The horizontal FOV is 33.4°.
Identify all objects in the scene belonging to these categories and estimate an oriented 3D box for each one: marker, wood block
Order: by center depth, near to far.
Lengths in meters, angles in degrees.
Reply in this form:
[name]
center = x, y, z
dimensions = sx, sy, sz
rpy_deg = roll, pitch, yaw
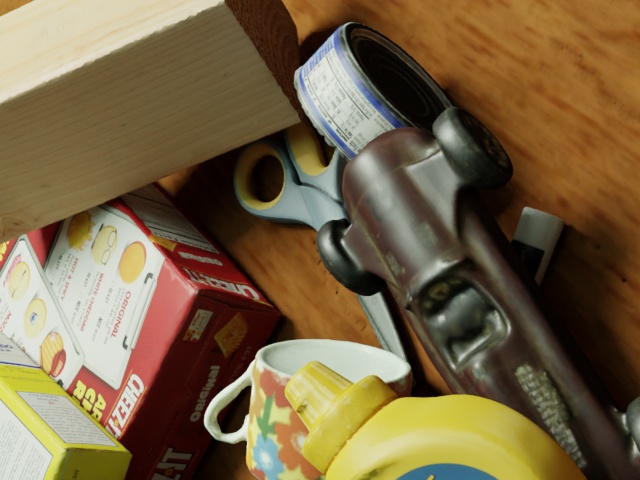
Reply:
[marker]
center = 0.077, 0.045, 0.467
dimensions = 0.020, 0.020, 0.121
rpy_deg = 24, 94, 48
[wood block]
center = -0.122, -0.087, 0.598
dimensions = 0.206, 0.090, 0.090
rpy_deg = -20, 45, 17

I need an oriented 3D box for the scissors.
[scissors]
center = -0.004, 0.001, 0.570
dimensions = 0.096, 0.016, 0.202
rpy_deg = -30, 55, 34

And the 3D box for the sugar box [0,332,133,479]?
[sugar box]
center = -0.172, 0.119, 0.587
dimensions = 0.176, 0.048, 0.093
rpy_deg = 28, 100, 51

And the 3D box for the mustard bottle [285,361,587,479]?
[mustard bottle]
center = 0.060, 0.112, 0.375
dimensions = 0.192, 0.058, 0.096
rpy_deg = 42, 123, 18

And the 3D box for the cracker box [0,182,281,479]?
[cracker box]
center = -0.132, 0.052, 0.651
dimensions = 0.214, 0.072, 0.164
rpy_deg = 42, 109, 45

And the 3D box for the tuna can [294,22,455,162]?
[tuna can]
center = 0.031, -0.062, 0.504
dimensions = 0.034, 0.086, 0.086
rpy_deg = -44, 49, 25
